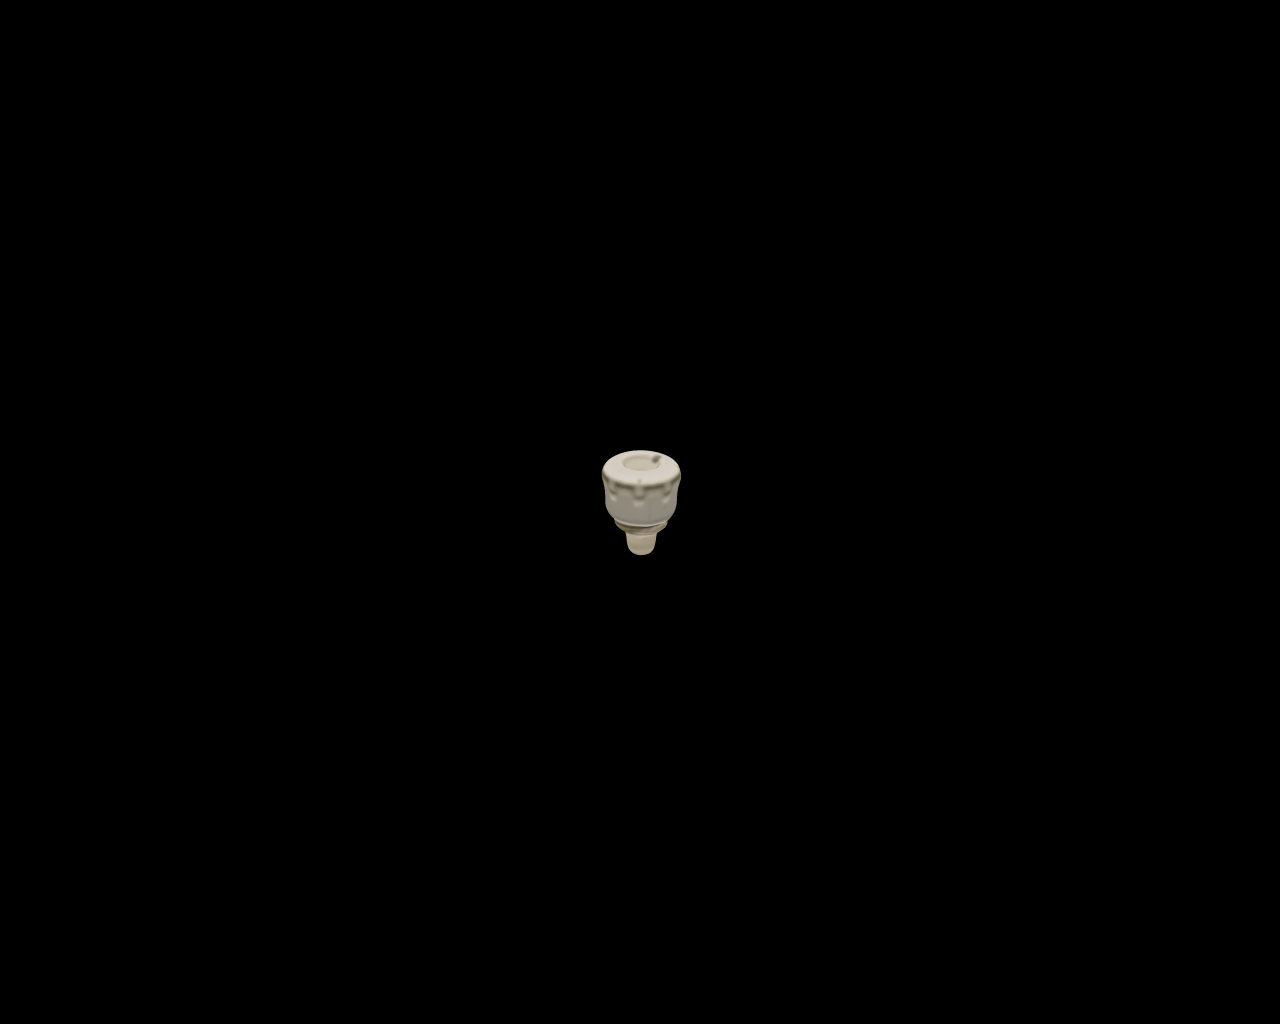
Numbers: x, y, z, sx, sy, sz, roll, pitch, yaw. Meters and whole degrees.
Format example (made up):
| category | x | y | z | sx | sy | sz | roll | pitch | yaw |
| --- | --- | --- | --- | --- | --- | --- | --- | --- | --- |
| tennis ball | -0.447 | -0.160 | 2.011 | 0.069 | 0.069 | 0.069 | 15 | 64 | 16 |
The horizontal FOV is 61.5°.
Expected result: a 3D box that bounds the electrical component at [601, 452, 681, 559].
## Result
| category | x | y | z | sx | sy | sz | roll | pitch | yaw |
| --- | --- | --- | --- | --- | --- | --- | --- | --- | --- |
| electrical component | 0.001 | -0.003 | 0.650 | 0.048 | 0.062 | 0.048 | 0 | 26 | 0 |
